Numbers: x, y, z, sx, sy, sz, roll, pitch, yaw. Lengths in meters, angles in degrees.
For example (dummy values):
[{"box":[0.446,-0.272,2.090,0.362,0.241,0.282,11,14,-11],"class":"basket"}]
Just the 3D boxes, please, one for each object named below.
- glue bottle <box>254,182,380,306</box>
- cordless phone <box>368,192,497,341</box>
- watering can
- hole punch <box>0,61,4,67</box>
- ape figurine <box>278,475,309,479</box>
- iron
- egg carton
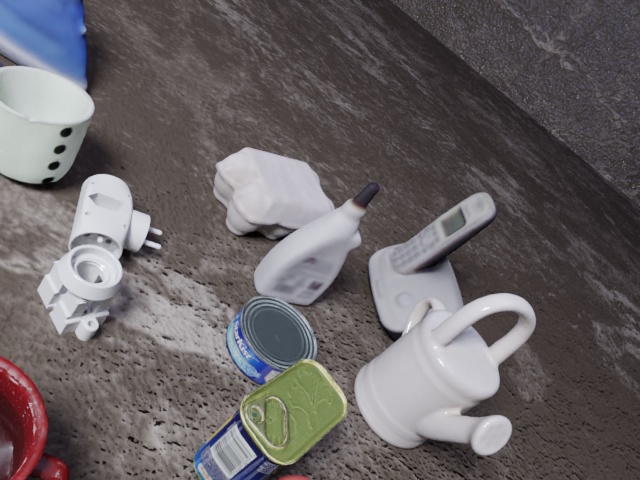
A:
[{"box":[0.005,0.002,0.591,0.078,0.173,0.037,19,38,-34],"class":"glue bottle"},{"box":[0.149,0.032,0.704,0.094,0.184,0.147,23,36,-29],"class":"cordless phone"},{"box":[0.134,0.126,0.566,0.101,0.193,0.172,5,48,-45],"class":"watering can"},{"box":[-0.339,-0.170,0.491,0.109,0.091,0.101,39,31,-7],"class":"hole punch"},{"box":[-0.005,0.206,0.411,0.076,0.092,0.078,35,32,-12],"class":"ape figurine"},{"box":[-0.323,-0.293,0.609,0.258,0.141,0.119,42,31,-2],"class":"iron"},{"box":[-0.053,-0.051,0.690,0.151,0.069,0.107,7,46,-44],"class":"egg carton"}]
